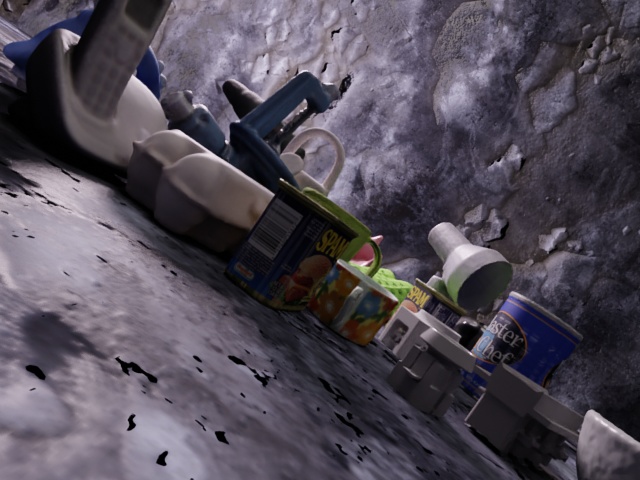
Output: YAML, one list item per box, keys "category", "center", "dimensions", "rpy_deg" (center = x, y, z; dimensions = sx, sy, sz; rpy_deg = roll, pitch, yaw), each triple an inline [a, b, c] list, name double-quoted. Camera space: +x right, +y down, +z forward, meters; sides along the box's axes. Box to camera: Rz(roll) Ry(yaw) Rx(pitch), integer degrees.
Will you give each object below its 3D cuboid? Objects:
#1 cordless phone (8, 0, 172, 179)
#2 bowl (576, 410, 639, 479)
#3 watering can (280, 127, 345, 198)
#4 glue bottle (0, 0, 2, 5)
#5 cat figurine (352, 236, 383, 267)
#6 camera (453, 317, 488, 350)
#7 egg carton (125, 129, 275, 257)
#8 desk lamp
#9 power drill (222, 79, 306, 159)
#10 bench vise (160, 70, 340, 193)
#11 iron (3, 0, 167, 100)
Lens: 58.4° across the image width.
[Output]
- category: "cordless phone"
  center: [-0.156, -0.148, 0.492]
  dimensions: [0.094, 0.185, 0.148]
  rpy_deg: [35, 2, 18]
- category: "bowl"
  center: [0.250, 0.204, 0.410]
  dimensions: [0.167, 0.074, 0.167]
  rpy_deg: [35, 2, -1]
- category: "watering can"
  center: [-0.035, -0.085, 0.878]
  dimensions: [0.101, 0.194, 0.172]
  rpy_deg: [34, 2, -10]
- category: "glue bottle"
  center: [-0.311, -0.250, 0.523]
  dimensions: [0.078, 0.173, 0.037]
  rpy_deg: [35, 2, 21]
- category: "cat figurine"
  center: [0.089, 0.037, 1.164]
  dimensions: [0.067, 0.117, 0.127]
  rpy_deg: [34, 2, -20]
- category: "camera"
  center: [0.283, 0.190, 0.966]
  dimensions: [0.143, 0.101, 0.137]
  rpy_deg: [35, 2, 14]
- category: "egg carton"
  center: [-0.093, -0.034, 0.503]
  dimensions: [0.107, 0.069, 0.151]
  rpy_deg: [36, 2, 34]
- category: "desk lamp"
  center: [0.231, 0.080, 1.092]
  dimensions: [0.118, 0.213, 0.202]
  rpy_deg: [33, 2, -43]
- category: "power drill"
  center: [-0.153, -0.185, 1.144]
  dimensions: [0.229, 0.208, 0.076]
  rpy_deg: [35, 2, 12]
- category: "bench vise"
  center: [-0.071, -0.117, 0.656]
  dimensions: [0.121, 0.219, 0.208]
  rpy_deg: [36, 2, 28]
- category: "iron"
  center: [-0.251, -0.196, 0.710]
  dimensions: [0.118, 0.141, 0.259]
  rpy_deg: [35, 2, 9]
